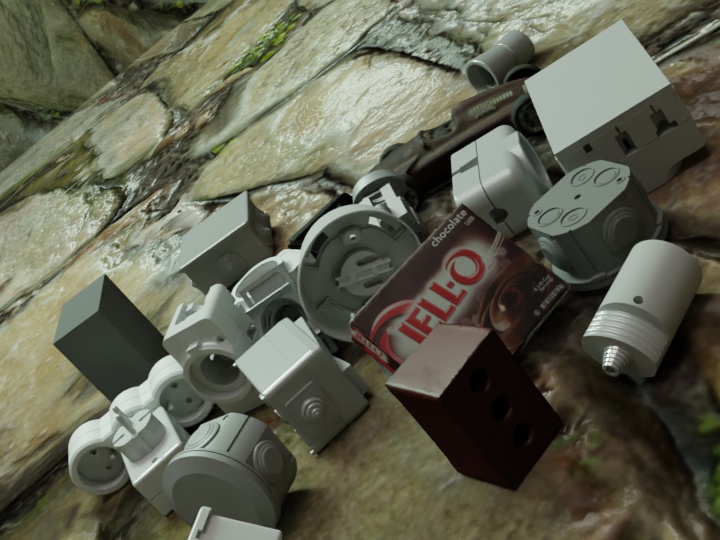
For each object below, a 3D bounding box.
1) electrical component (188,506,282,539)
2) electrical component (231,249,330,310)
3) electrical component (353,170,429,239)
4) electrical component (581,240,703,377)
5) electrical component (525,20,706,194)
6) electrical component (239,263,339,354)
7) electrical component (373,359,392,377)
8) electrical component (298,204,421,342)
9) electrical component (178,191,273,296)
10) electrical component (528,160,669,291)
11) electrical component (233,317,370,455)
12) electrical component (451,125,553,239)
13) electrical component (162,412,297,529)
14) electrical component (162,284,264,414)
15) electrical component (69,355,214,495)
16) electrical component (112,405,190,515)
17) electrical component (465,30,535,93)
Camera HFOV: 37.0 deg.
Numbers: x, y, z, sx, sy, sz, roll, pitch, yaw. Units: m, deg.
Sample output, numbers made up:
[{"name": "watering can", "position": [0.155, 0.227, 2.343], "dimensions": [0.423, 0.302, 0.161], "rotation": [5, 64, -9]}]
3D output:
[{"name": "electrical component", "position": [-0.076, 0.192, 0.579], "dimensions": [0.048, 0.099, 0.099], "rotation": [12, 38, 4]}, {"name": "electrical component", "position": [-0.071, 0.027, 0.911], "dimensions": [0.089, 0.055, 0.050], "rotation": [-49, 25, -21]}, {"name": "electrical component", "position": [0.023, -0.050, 0.901], "dimensions": [0.048, 0.066, 0.055], "rotation": [-34, 57, 12]}, {"name": "electrical component", "position": [0.156, 0.026, 0.601], "dimensions": [0.043, 0.043, 0.081], "rotation": [-8, 38, 50]}, {"name": "electrical component", "position": [0.184, -0.113, 0.789], "dimensions": [0.089, 0.061, 0.150], "rotation": [-32, 24, 16]}, {"name": "electrical component", "position": [-0.053, 0.039, 0.845], "dimensions": [0.042, 0.081, 0.064], "rotation": [-34, -4, 8]}, {"name": "electrical component", "position": [0.037, 0.049, 0.719], "dimensions": [0.047, 0.055, 0.055], "rotation": [-41, 23, -14]}, {"name": "electrical component", "position": [0.000, 0.000, 0.808], "dimensions": [0.099, 0.099, 0.064], "rotation": [-37, 17, 3]}, {"name": "electrical component", "position": [-0.136, -0.025, 1.108], "dimensions": [0.100, 0.048, 0.099], "rotation": [-35, 24, 9]}, {"name": "electrical component", "position": [0.153, -0.029, 0.695], "dimensions": [0.080, 0.051, 0.080], "rotation": [-32, 24, 16]}, {"name": "electrical component", "position": [-0.038, 0.080, 0.761], "dimensions": [0.061, 0.061, 0.096], "rotation": [-42, 24, -8]}, {"name": "electrical component", "position": [0.109, -0.067, 0.823], "dimensions": [0.059, 0.053, 0.095], "rotation": [-30, 25, 19]}, {"name": "electrical component", "position": [-0.084, 0.137, 0.705], "dimensions": [0.080, 0.080, 0.051], "rotation": [-22, 23, 34]}, {"name": "electrical component", "position": [-0.107, 0.067, 0.849], "dimensions": [0.050, 0.089, 0.055], "rotation": [-28, 26, 23]}, {"name": "electrical component", "position": [-0.187, 0.123, 0.911], "dimensions": [0.138, 0.052, 0.073], "rotation": [-40, 23, 0]}, {"name": "electrical component", "position": [-0.164, 0.134, 0.830], "dimensions": [0.047, 0.075, 0.083], "rotation": [-42, 24, -7]}, {"name": "electrical component", "position": [0.139, -0.202, 1.042], "dimensions": [0.065, 0.044, 0.044], "rotation": [-44, 24, -23]}]
